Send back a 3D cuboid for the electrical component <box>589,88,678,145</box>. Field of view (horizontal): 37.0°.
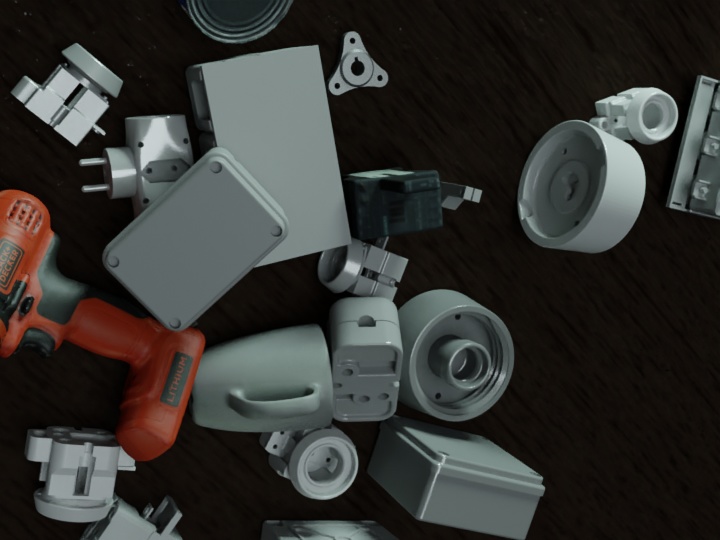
[{"bbox_3d":[0.243,-0.135,0.939,0.066,0.055,0.048,-22,107,-19],"label":"electrical component"}]

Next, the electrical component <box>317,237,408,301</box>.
[{"bbox_3d":[0.000,0.000,0.864,0.055,0.048,0.066,21,90,-33],"label":"electrical component"}]

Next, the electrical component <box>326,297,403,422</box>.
[{"bbox_3d":[0.002,0.068,0.850,0.054,0.059,0.095,-1,135,-5],"label":"electrical component"}]

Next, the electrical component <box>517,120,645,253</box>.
[{"bbox_3d":[0.190,-0.065,0.903,0.060,0.108,0.108,13,94,-31],"label":"electrical component"}]

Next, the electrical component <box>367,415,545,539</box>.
[{"bbox_3d":[0.077,0.171,0.891,0.109,0.109,0.056,17,94,-25],"label":"electrical component"}]

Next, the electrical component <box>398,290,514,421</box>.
[{"bbox_3d":[0.078,0.074,0.901,0.108,0.060,0.108,-4,101,-23],"label":"electrical component"}]

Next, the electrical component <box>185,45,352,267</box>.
[{"bbox_3d":[-0.069,-0.086,0.808,0.089,0.062,0.150,-14,104,-19],"label":"electrical component"}]

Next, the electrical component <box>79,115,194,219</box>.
[{"bbox_3d":[-0.163,-0.072,0.781,0.079,0.043,0.077,-8,102,-22],"label":"electrical component"}]

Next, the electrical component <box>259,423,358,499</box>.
[{"bbox_3d":[-0.036,0.150,0.867,0.078,0.057,0.058,28,87,-25],"label":"electrical component"}]

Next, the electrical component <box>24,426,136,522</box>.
[{"bbox_3d":[-0.208,0.150,0.793,0.078,0.058,0.057,8,93,-25],"label":"electrical component"}]

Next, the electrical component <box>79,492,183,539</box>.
[{"bbox_3d":[-0.176,0.207,0.825,0.064,0.042,0.081,38,83,-22],"label":"electrical component"}]

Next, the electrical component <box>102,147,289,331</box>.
[{"bbox_3d":[-0.113,-0.022,0.744,0.113,0.057,0.078,-42,103,5],"label":"electrical component"}]

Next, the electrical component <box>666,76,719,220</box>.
[{"bbox_3d":[0.334,-0.108,0.978,0.079,0.063,0.121,11,95,-24],"label":"electrical component"}]

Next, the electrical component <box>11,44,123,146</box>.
[{"bbox_3d":[-0.200,-0.124,0.756,0.066,0.048,0.055,40,90,-24],"label":"electrical component"}]

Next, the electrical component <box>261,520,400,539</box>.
[{"bbox_3d":[-0.016,0.243,0.864,0.109,0.109,0.056,6,94,-24],"label":"electrical component"}]
